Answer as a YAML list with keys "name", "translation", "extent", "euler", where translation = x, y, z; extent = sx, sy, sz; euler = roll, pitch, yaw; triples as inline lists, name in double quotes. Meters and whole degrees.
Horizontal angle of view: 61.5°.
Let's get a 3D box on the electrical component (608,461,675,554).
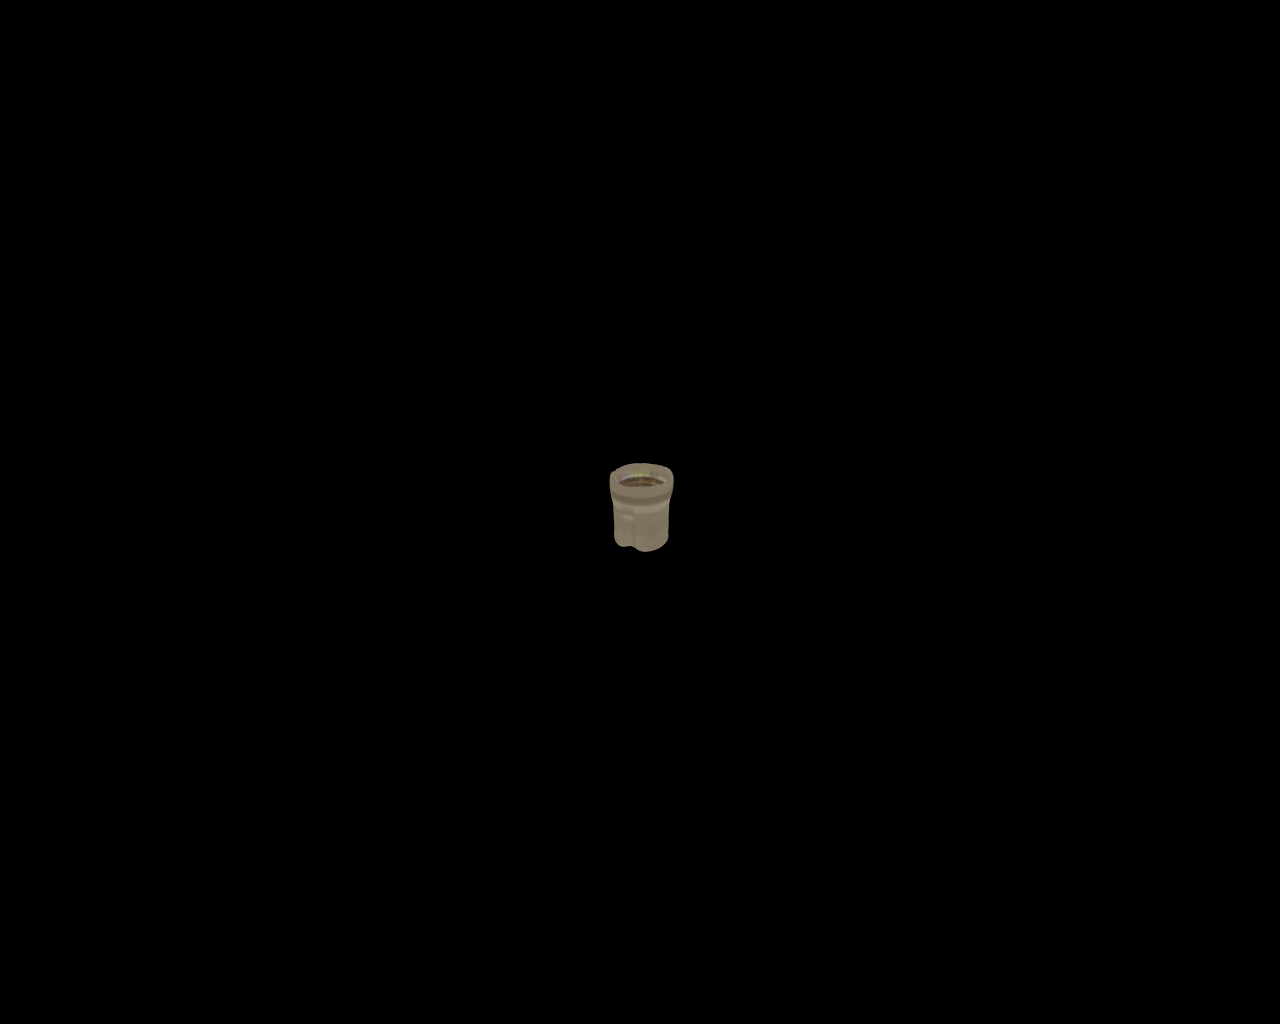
- name: "electrical component"
  translation: [0.001, -0.003, 0.650]
  extent: [0.040, 0.046, 0.040]
  euler: [0, 25, 0]
